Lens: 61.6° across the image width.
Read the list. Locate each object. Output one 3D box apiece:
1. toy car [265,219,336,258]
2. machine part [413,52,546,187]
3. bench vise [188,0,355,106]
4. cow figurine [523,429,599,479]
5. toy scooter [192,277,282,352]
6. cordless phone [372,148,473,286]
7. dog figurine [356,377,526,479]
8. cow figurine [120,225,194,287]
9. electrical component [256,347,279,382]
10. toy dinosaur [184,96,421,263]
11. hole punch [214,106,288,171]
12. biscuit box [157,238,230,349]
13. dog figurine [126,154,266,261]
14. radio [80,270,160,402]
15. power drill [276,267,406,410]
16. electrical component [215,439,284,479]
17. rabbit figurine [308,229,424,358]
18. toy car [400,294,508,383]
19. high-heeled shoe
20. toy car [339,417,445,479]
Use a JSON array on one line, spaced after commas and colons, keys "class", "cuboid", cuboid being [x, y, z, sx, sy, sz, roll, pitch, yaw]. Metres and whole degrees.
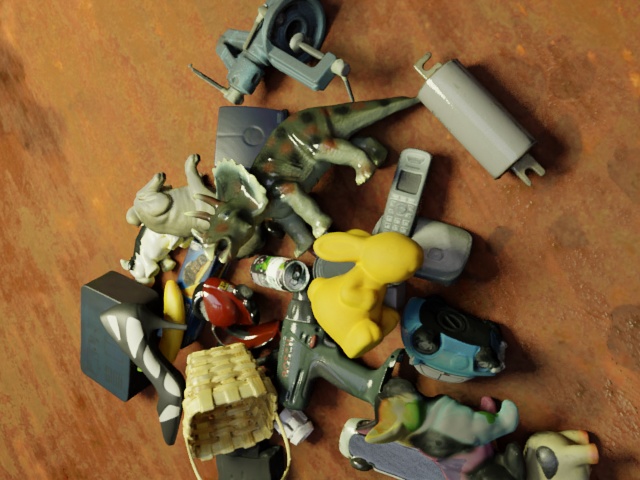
[{"class": "toy car", "cuboid": [-0.002, -0.003, 0.882, 0.202, 0.053, 0.089, 40, 102, 10]}, {"class": "machine part", "cuboid": [0.221, -0.171, 0.763, 0.079, 0.079, 0.243, -44, 80, 20]}, {"class": "bench vise", "cuboid": [-0.055, -0.285, 0.827, 0.241, 0.128, 0.223, 40, 89, 32]}, {"class": "cow figurine", "cuboid": [0.329, 0.372, 0.775, 0.127, 0.085, 0.194, -1, 98, 16]}, {"class": "toy scooter", "cuboid": [-0.132, 0.138, 0.923, 0.135, 0.075, 0.183, -6, 122, 18]}, {"class": "cordless phone", "cuboid": [0.162, -0.036, 0.801, 0.147, 0.088, 0.184, 16, 97, 20]}, {"class": "dog figurine", "cuboid": [0.166, 0.292, 0.771, 0.219, 0.108, 0.191, -3, 84, -5]}, {"class": "cow figurine", "cuboid": [-0.318, 0.021, 1.001, 0.098, 0.068, 0.167, 46, 110, 11]}, {"class": "electrical component", "cuboid": [-0.067, 0.221, 0.949, 0.094, 0.021, 0.063, -23, 86, 22]}, {"class": "toy dinosaur", "cuboid": [-0.026, -0.118, 0.801, 0.192, 0.131, 0.405, 40, 79, -4]}, {"class": "hole punch", "cuboid": [-0.109, -0.158, 0.879, 0.116, 0.092, 0.142, -2, 76, 20]}, {"class": "biscuit box", "cuboid": [-0.228, 0.096, 0.979, 0.063, 0.059, 0.202, 28, 105, 16]}, {"class": "dog figurine", "cuboid": [-0.205, -0.022, 0.904, 0.172, 0.121, 0.190, -37, 79, -7]}, {"class": "radio", "cuboid": [-0.381, 0.180, 1.013, 0.131, 0.073, 0.229, 24, 119, 19]}, {"class": "power drill", "cuboid": [0.029, 0.178, 0.872, 0.207, 0.086, 0.232, 16, 88, 14]}, {"class": "electrical component", "cuboid": [-0.127, 0.415, 0.975, 0.115, 0.058, 0.134, -4, 95, 20]}, {"class": "rabbit figurine", "cuboid": [0.069, 0.051, 0.752, 0.162, 0.122, 0.173, 51, 121, 21]}, {"class": "toy car", "cuboid": [0.190, 0.160, 0.806, 0.162, 0.109, 0.102, 21, 126, 7]}, {"class": "high-heeled shoe", "cuboid": [-0.297, 0.227, 0.896, 0.145, 0.086, 0.248, 5, 96, -8]}, {"class": "toy car", "cuboid": [0.129, 0.347, 0.868, 0.202, 0.056, 0.073, 13, 94, 19]}]
